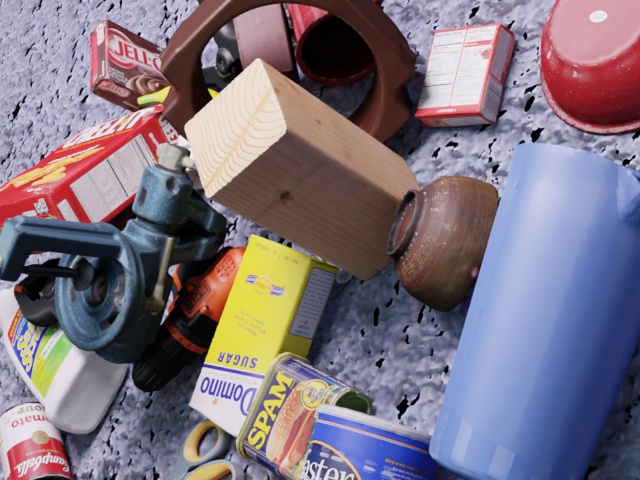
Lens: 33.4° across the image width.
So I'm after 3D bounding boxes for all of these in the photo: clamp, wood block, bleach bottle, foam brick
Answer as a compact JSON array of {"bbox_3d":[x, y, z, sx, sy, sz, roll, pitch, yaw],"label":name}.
[{"bbox_3d":[-0.094,-0.202,1.140,0.210,0.036,0.165,36,134,36],"label":"clamp"},{"bbox_3d":[-0.004,-0.053,0.911,0.091,0.205,0.090,-38,49,21],"label":"wood block"},{"bbox_3d":[-0.276,0.065,1.143,0.172,0.039,0.120,-15,48,42],"label":"clamp"},{"bbox_3d":[-0.314,0.120,1.213,0.251,0.068,0.102,27,88,48],"label":"bleach bottle"},{"bbox_3d":[-0.053,-0.191,1.058,0.051,0.053,0.078,-12,83,3],"label":"foam brick"}]

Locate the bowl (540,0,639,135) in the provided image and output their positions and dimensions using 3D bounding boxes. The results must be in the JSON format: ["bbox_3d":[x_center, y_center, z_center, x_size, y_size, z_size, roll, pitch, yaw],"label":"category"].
[{"bbox_3d":[0.237,-0.169,0.857,0.162,0.055,0.162,-20,58,35],"label":"bowl"}]

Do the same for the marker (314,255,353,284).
[{"bbox_3d":[-0.007,0.001,1.021,0.020,0.020,0.121,-53,45,9],"label":"marker"}]

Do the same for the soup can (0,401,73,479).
[{"bbox_3d":[-0.307,0.233,1.147,0.069,0.068,0.102,-44,47,18],"label":"soup can"}]

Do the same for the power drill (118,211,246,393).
[{"bbox_3d":[-0.153,0.042,1.109,0.184,0.057,0.188,-46,49,11],"label":"power drill"}]

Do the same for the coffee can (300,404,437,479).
[{"bbox_3d":[0.029,0.209,0.829,0.103,0.102,0.140,6,75,44],"label":"coffee can"}]

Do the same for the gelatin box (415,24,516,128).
[{"bbox_3d":[0.131,-0.148,0.961,0.073,0.030,0.089,2,73,44],"label":"gelatin box"}]

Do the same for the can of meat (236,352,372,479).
[{"bbox_3d":[-0.013,0.161,0.924,0.084,0.057,0.102,22,86,43],"label":"can of meat"}]

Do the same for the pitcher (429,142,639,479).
[{"bbox_3d":[0.164,0.061,0.774,0.145,0.149,0.243,18,86,30],"label":"pitcher"}]

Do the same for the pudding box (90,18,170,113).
[{"bbox_3d":[-0.211,-0.192,1.232,0.039,0.113,0.090,-30,53,33],"label":"pudding box"}]

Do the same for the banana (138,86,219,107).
[{"bbox_3d":[-0.105,-0.111,1.128,0.198,0.037,0.069,41,86,24],"label":"banana"}]

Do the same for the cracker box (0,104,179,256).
[{"bbox_3d":[-0.265,-0.063,1.169,0.164,0.072,0.213,-10,26,39],"label":"cracker box"}]

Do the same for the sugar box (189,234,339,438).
[{"bbox_3d":[-0.054,0.092,0.990,0.093,0.048,0.176,21,89,47],"label":"sugar box"}]

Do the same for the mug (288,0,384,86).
[{"bbox_3d":[0.022,-0.221,1.051,0.117,0.093,0.081,-44,41,30],"label":"mug"}]

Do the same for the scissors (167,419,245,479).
[{"bbox_3d":[-0.150,0.232,1.043,0.202,0.016,0.096,-19,57,35],"label":"scissors"}]
